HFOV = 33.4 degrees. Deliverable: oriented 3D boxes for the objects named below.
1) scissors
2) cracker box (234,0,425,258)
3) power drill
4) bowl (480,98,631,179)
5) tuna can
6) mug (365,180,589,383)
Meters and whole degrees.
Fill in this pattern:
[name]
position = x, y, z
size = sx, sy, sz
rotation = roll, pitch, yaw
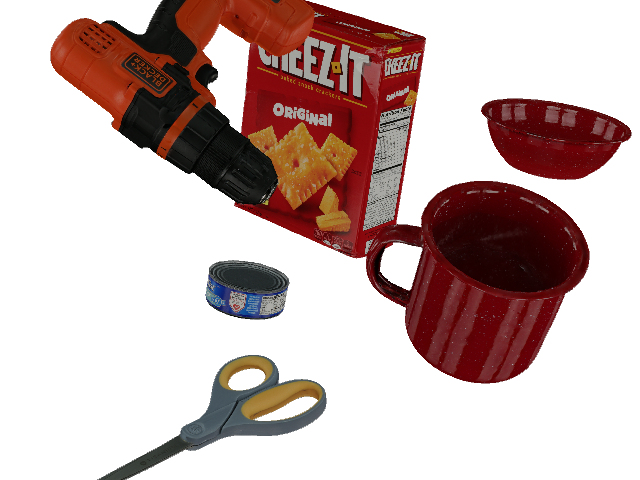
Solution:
[scissors]
position = -0.093, 0.130, 0.786
size = 0.201, 0.016, 0.096
rotation = -12, 33, -24
[cracker box]
position = 0.002, -0.109, 1.034
size = 0.164, 0.214, 0.071
rotation = 25, 30, 33
[power drill]
position = -0.078, -0.130, 0.791
size = 0.057, 0.184, 0.187
rotation = -48, 5, 48
[bowl]
position = 0.251, -0.107, 1.160
size = 0.162, 0.055, 0.162
rotation = 6, 23, -3
[tuna can]
position = -0.078, 0.052, 1.124
size = 0.086, 0.034, 0.086
rotation = 10, 18, -3
[mug]
position = 0.083, 0.024, 0.605
size = 0.117, 0.081, 0.093
rotation = 12, 43, 1
